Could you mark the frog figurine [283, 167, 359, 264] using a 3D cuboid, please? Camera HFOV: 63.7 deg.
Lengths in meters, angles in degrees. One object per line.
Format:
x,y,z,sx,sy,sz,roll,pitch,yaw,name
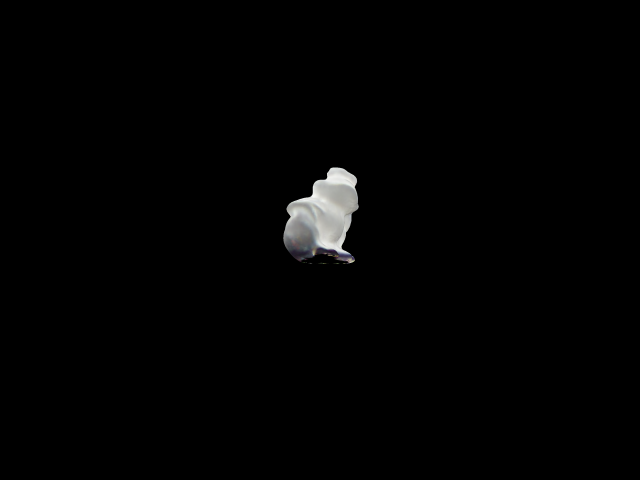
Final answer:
0.003,-0.043,0.850,0.137,0.161,0.122,13,-19,-42,frog figurine
